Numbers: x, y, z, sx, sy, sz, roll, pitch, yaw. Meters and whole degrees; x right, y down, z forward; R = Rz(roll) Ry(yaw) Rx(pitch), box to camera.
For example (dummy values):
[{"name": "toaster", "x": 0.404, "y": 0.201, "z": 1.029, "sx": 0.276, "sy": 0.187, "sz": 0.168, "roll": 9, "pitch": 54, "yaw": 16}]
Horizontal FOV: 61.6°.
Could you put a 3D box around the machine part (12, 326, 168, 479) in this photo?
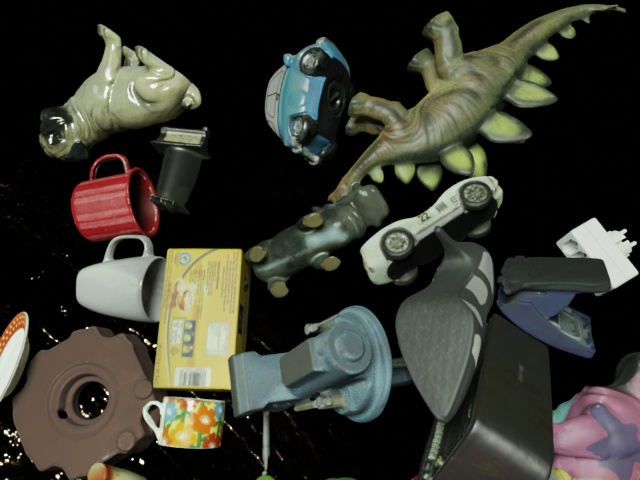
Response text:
[{"name": "machine part", "x": -0.277, "y": 0.193, "z": 0.648, "sx": 0.179, "sy": 0.056, "sz": 0.179, "roll": -1, "pitch": 72, "yaw": 4}]

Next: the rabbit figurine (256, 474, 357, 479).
[{"name": "rabbit figurine", "x": -0.020, "y": 0.311, "z": 0.541, "sx": 0.170, "sy": 0.121, "sz": 0.159, "roll": -18, "pitch": 37, "yaw": -30}]

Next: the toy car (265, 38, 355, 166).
[{"name": "toy car", "x": -0.023, "y": -0.187, "z": 0.739, "sx": 0.103, "sy": 0.109, "sz": 0.161, "roll": 10, "pitch": 84, "yaw": 31}]

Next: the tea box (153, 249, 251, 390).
[{"name": "tea box", "x": -0.142, "y": 0.099, "z": 0.663, "sx": 0.098, "sy": 0.068, "sz": 0.169, "roll": 2, "pitch": 71, "yaw": 4}]

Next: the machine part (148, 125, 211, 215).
[{"name": "machine part", "x": -0.198, "y": -0.100, "z": 0.744, "sx": 0.084, "sy": 0.039, "sz": 0.139, "roll": 5, "pitch": 63, "yaw": -4}]

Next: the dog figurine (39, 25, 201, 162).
[{"name": "dog figurine", "x": -0.280, "y": -0.171, "z": 0.753, "sx": 0.172, "sy": 0.121, "sz": 0.190, "roll": 30, "pitch": 90, "yaw": 17}]

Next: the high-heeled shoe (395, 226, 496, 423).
[{"name": "high-heeled shoe", "x": 0.154, "y": 0.096, "z": 0.585, "sx": 0.086, "sy": 0.145, "sz": 0.249, "roll": -15, "pitch": 46, "yaw": 33}]

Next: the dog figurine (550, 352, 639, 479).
[{"name": "dog figurine", "x": 0.330, "y": 0.223, "z": 0.577, "sx": 0.219, "sy": 0.108, "sz": 0.191, "roll": -9, "pitch": 71, "yaw": -2}]

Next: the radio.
[{"name": "radio", "x": 0.163, "y": 0.179, "z": 0.531, "sx": 0.073, "sy": 0.229, "sz": 0.131, "roll": 31, "pitch": 114, "yaw": 12}]

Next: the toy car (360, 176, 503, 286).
[{"name": "toy car", "x": 0.143, "y": -0.012, "z": 0.676, "sx": 0.202, "sy": 0.073, "sz": 0.056, "roll": -32, "pitch": 51, "yaw": -7}]

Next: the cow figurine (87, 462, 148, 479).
[{"name": "cow figurine", "x": -0.169, "y": 0.324, "z": 0.577, "sx": 0.195, "sy": 0.127, "sz": 0.085, "roll": 25, "pitch": 75, "yaw": 25}]

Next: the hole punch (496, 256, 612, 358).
[{"name": "hole punch", "x": 0.266, "y": 0.071, "z": 0.621, "sx": 0.116, "sy": 0.142, "sz": 0.092, "roll": 4, "pitch": 108, "yaw": 24}]

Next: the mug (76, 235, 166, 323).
[{"name": "mug", "x": -0.250, "y": 0.049, "z": 0.675, "sx": 0.107, "sy": 0.081, "sz": 0.109, "roll": -1, "pitch": 96, "yaw": 13}]

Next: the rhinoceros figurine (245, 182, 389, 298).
[{"name": "rhinoceros figurine", "x": -0.001, "y": -0.002, "z": 0.671, "sx": 0.190, "sy": 0.112, "sz": 0.073, "roll": -31, "pitch": 95, "yaw": 7}]

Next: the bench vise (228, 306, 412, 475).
[{"name": "bench vise", "x": 0.028, "y": 0.150, "z": 0.599, "sx": 0.240, "sy": 0.223, "sz": 0.129, "roll": 3, "pitch": 51, "yaw": -29}]

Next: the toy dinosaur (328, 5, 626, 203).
[{"name": "toy dinosaur", "x": 0.198, "y": -0.194, "z": 0.723, "sx": 0.471, "sy": 0.105, "sz": 0.198, "roll": -44, "pitch": 82, "yaw": -1}]
